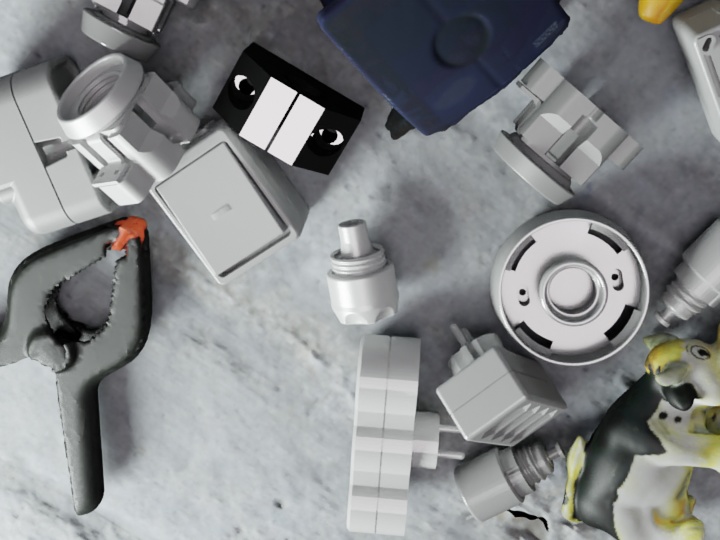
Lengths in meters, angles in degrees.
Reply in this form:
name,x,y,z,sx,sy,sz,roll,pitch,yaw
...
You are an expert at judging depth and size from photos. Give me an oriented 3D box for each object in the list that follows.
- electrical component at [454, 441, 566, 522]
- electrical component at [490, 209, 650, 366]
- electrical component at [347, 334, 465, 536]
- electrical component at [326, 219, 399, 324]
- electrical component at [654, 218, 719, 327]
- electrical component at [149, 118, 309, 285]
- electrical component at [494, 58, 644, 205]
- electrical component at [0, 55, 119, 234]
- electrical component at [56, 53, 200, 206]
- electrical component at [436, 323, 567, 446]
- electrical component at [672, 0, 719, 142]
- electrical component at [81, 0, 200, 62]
name,x,y,z,sx,sy,sz,roll,pitch,yaw
electrical component,0.099,0.136,0.713,0.078,0.040,0.040,-29,105,13
electrical component,0.131,0.012,0.668,0.099,0.064,0.099,1,96,6
electrical component,0.033,0.110,0.702,0.074,0.052,0.138,5,109,2
electrical component,0.000,0.000,0.670,0.043,0.043,0.062,-8,107,7
electrical component,0.212,0.004,0.659,0.040,0.040,0.078,39,107,-10
electrical component,-0.083,-0.048,0.649,0.062,0.061,0.096,-32,105,14
electrical component,0.116,-0.076,0.628,0.078,0.058,0.057,39,105,-10
electrical component,-0.190,-0.074,0.651,0.059,0.053,0.095,-17,108,9
electrical component,-0.134,-0.085,0.613,0.058,0.078,0.057,-3,144,40
electrical component,0.081,0.066,0.677,0.047,0.083,0.075,-38,65,15
electrical component,0.225,-0.110,0.610,0.062,0.061,0.096,-24,114,11
electrical component,-0.131,-0.155,0.623,0.066,0.048,0.055,27,101,-6
